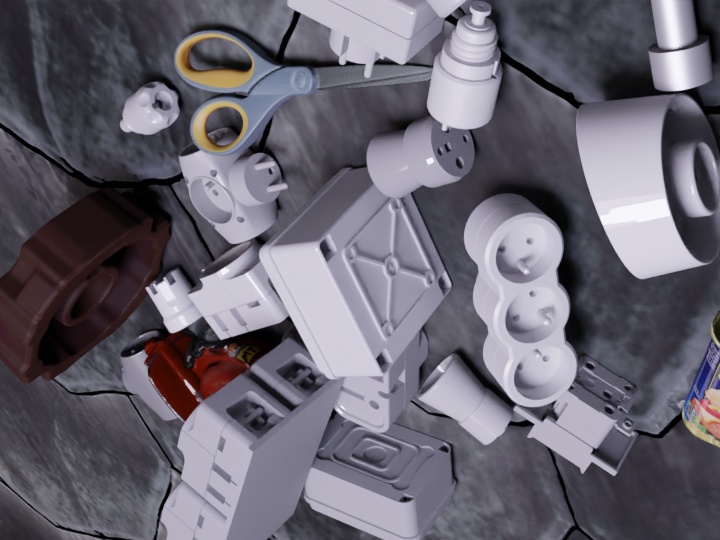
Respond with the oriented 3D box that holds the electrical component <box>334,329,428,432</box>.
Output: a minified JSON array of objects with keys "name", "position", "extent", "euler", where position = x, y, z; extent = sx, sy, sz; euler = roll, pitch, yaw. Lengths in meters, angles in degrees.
[{"name":"electrical component","position":[0.014,0.067,0.816],"extent":[0.054,0.059,0.095],"euler":[22,136,25]}]

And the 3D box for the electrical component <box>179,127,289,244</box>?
[{"name":"electrical component","position":[-0.085,-0.064,0.793],"extent":[0.079,0.044,0.077],"euler":[-7,120,43]}]

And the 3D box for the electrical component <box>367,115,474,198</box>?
[{"name":"electrical component","position":[0.038,-0.072,0.681],"extent":[0.055,0.045,0.045],"euler":[-13,116,45]}]

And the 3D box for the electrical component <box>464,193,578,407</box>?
[{"name":"electrical component","position":[0.099,0.014,0.702],"extent":[0.073,0.052,0.138],"euler":[-124,19,-62]}]

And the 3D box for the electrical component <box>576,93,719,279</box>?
[{"name":"electrical component","position":[0.153,-0.045,0.571],"extent":[0.064,0.099,0.099],"euler":[-8,119,37]}]

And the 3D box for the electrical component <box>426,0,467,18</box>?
[{"name":"electrical component","position":[0.065,-0.194,0.544],"extent":[0.073,0.052,0.138],"euler":[50,140,-8]}]

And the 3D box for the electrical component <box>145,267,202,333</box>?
[{"name":"electrical component","position":[-0.161,0.026,0.943],"extent":[0.040,0.040,0.046],"euler":[-20,105,48]}]

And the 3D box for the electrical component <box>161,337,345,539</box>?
[{"name":"electrical component","position":[-0.087,0.148,0.827],"extent":[0.060,0.105,0.186],"euler":[36,134,18]}]

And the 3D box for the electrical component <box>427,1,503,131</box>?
[{"name":"electrical component","position":[0.063,-0.118,0.623],"extent":[0.040,0.040,0.078],"euler":[28,138,18]}]

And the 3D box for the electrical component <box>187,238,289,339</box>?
[{"name":"electrical component","position":[-0.090,0.013,0.862],"extent":[0.089,0.050,0.055],"euler":[-18,112,47]}]

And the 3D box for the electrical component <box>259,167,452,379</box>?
[{"name":"electrical component","position":[0.000,0.000,0.729],"extent":[0.056,0.108,0.108],"euler":[-5,121,40]}]

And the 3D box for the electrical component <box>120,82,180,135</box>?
[{"name":"electrical component","position":[-0.164,-0.119,0.819],"extent":[0.061,0.035,0.035],"euler":[-17,112,50]}]

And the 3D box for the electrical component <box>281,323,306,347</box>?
[{"name":"electrical component","position":[-0.031,0.070,0.861],"extent":[0.055,0.055,0.047],"euler":[14,136,31]}]

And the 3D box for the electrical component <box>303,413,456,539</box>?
[{"name":"electrical component","position":[0.015,0.173,0.895],"extent":[0.113,0.078,0.057],"euler":[16,131,29]}]

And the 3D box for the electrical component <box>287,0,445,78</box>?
[{"name":"electrical component","position":[0.002,-0.149,0.641],"extent":[0.083,0.047,0.075],"euler":[30,139,16]}]

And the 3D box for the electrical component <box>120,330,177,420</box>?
[{"name":"electrical component","position":[-0.203,0.102,1.041],"extent":[0.079,0.044,0.077],"euler":[-7,120,45]}]

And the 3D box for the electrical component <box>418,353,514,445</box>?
[{"name":"electrical component","position":[0.082,0.099,0.803],"extent":[0.065,0.044,0.044],"euler":[40,141,-3]}]

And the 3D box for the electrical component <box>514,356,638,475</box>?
[{"name":"electrical component","position":[0.154,0.097,0.739],"extent":[0.081,0.042,0.063],"euler":[32,136,12]}]
